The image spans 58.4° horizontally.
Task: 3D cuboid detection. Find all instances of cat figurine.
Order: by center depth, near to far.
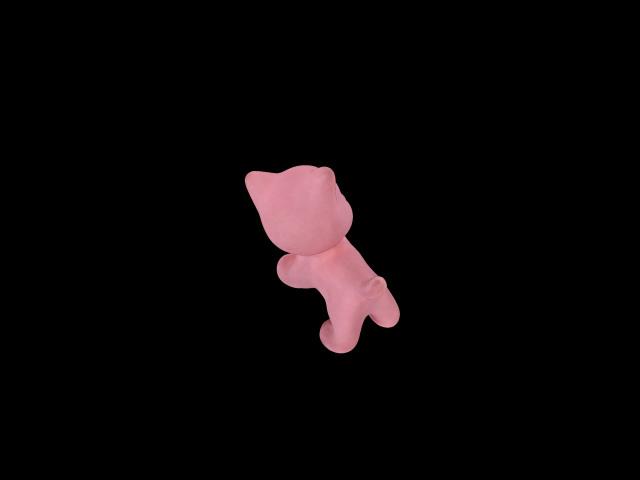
[{"bbox_3d":[0.004,0.001,0.400,0.067,0.118,0.127,-32,64,-17],"label":"cat figurine"}]
